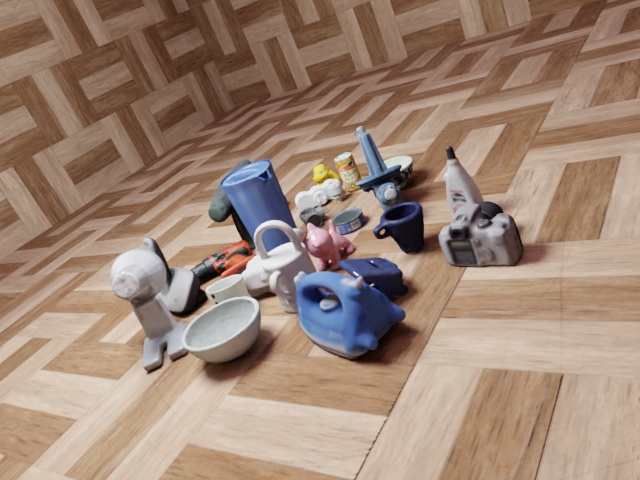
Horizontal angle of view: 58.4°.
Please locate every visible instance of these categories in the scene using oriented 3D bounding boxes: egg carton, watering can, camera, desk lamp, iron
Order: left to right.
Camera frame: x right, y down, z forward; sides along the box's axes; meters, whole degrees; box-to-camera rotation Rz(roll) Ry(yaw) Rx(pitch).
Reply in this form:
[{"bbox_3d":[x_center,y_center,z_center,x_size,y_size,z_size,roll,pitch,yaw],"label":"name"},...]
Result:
[{"bbox_3d":[-0.377,0.137,1.249,0.118,0.214,0.203,-26,24,-5],"label":"desk lamp"},{"bbox_3d":[-0.108,0.075,1.310,0.150,0.069,0.107,-15,25,19],"label":"egg carton"},{"bbox_3d":[-0.070,0.042,1.186,0.101,0.194,0.172,-22,24,4],"label":"watering can"},{"bbox_3d":[0.019,0.111,1.024,0.119,0.142,0.257,-40,28,-32],"label":"iron"},{"bbox_3d":[0.313,-0.026,1.089,0.142,0.101,0.137,-2,32,41],"label":"camera"}]

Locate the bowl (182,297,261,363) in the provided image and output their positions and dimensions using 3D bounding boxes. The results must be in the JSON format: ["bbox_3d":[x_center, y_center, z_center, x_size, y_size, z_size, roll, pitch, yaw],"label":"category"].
[{"bbox_3d":[-0.182,0.189,1.131,0.167,0.075,0.167,-20,24,9],"label":"bowl"}]

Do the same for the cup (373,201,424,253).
[{"bbox_3d":[0.172,-0.014,1.202,0.118,0.095,0.091,-31,25,-16],"label":"cup"}]

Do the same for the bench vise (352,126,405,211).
[{"bbox_3d":[0.154,-0.166,1.383,0.121,0.220,0.206,-30,24,-13],"label":"bench vise"}]

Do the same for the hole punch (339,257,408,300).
[{"bbox_3d":[0.101,0.067,1.103,0.101,0.091,0.108,-29,24,-12],"label":"hole punch"}]

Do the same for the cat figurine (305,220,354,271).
[{"bbox_3d":[0.012,0.005,1.284,0.067,0.118,0.128,-7,29,33],"label":"cat figurine"}]

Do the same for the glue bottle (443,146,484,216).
[{"bbox_3d":[0.295,-0.120,1.213,0.077,0.173,0.037,4,36,47],"label":"glue bottle"}]

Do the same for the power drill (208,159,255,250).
[{"bbox_3d":[-0.213,-0.088,1.576,0.075,0.209,0.230,-10,27,28],"label":"power drill"}]

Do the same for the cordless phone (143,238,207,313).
[{"bbox_3d":[-0.366,0.082,1.390,0.147,0.185,0.094,3,35,46],"label":"cordless phone"}]

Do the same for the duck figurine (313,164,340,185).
[{"bbox_3d":[0.013,-0.189,1.732,0.077,0.086,0.105,-6,29,35],"label":"duck figurine"}]
